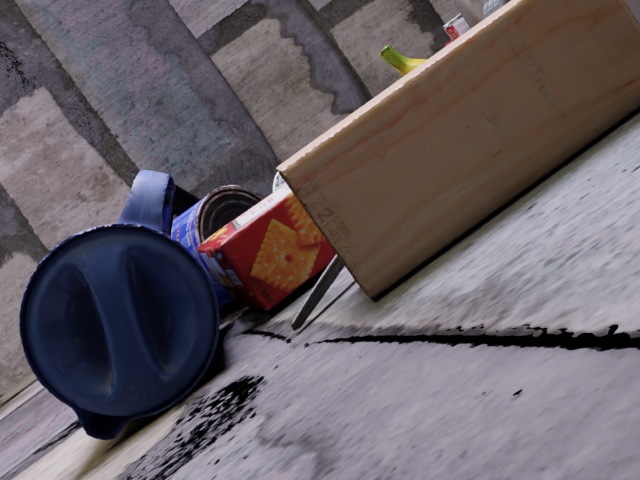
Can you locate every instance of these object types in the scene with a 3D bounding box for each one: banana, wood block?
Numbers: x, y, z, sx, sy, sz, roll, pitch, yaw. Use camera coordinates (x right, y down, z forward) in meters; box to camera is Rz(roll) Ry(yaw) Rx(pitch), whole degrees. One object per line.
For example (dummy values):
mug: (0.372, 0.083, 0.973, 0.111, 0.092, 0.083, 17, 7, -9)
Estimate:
banana: (0.130, -0.130, 0.929, 0.037, 0.070, 0.197, -42, -27, 25)
wood block: (0.084, -0.065, 0.622, 0.206, 0.090, 0.091, -35, 5, -1)

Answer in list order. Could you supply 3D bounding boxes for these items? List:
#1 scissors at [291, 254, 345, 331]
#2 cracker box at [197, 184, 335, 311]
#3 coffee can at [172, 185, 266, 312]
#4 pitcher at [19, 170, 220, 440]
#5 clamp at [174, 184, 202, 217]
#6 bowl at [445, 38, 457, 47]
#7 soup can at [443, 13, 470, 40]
scissors: (0.033, -0.002, 0.734, 0.201, 0.016, 0.096, -60, -19, -24)
cracker box: (0.009, -0.029, 0.887, 0.213, 0.072, 0.164, -36, 6, -11)
coffee can: (-0.110, 0.020, 1.033, 0.141, 0.103, 0.102, -30, 8, 48)
pitcher: (-0.137, 0.044, 0.825, 0.149, 0.145, 0.243, -35, 2, -2)
clamp: (-0.078, -0.009, 1.126, 0.164, 0.036, 0.210, 3, -24, 7)
bowl: (0.205, -0.190, 1.025, 0.162, 0.055, 0.162, -20, 10, 3)
soup can: (0.189, -0.210, 1.160, 0.068, 0.102, 0.068, -36, 5, 4)
